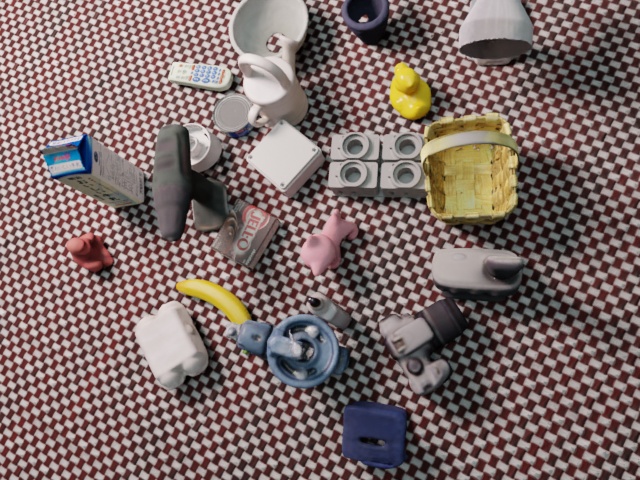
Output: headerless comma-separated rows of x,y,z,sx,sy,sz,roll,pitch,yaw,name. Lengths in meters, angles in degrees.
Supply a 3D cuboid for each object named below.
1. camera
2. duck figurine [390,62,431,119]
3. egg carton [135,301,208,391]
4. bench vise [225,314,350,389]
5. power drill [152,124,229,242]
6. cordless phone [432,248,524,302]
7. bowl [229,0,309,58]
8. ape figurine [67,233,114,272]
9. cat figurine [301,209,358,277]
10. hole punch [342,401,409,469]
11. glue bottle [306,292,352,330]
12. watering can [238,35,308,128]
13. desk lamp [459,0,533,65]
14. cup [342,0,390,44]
0.184,0.168,0.955,0.137,0.101,0.143,-32,72,3,camera
0.168,-0.284,1.075,0.077,0.086,0.104,-23,73,6,duck figurine
-0.273,0.194,1.064,0.107,0.069,0.150,-34,72,3,egg carton
-0.067,0.184,0.943,0.207,0.220,0.121,-5,76,11,bench vise
-0.239,-0.086,1.051,0.075,0.209,0.229,-13,74,9,power drill
0.255,0.042,0.926,0.147,0.185,0.094,-1,76,12,cordless phone
-0.096,-0.424,1.171,0.167,0.075,0.167,-3,76,12,bowl
-0.464,0.021,1.135,0.076,0.092,0.078,2,77,13,ape figurine
0.009,0.004,1.023,0.067,0.118,0.128,26,83,17,cat figurine
0.092,0.322,0.943,0.108,0.091,0.101,4,78,13,hole punch
0.006,0.114,0.969,0.078,0.173,0.037,32,85,18,glue bottle
-0.091,-0.301,1.078,0.100,0.194,0.173,2,77,13,watering can
0.306,-0.391,1.004,0.117,0.214,0.203,2,77,13,desk lamp
0.097,-0.441,1.123,0.091,0.095,0.118,9,79,14,cup
